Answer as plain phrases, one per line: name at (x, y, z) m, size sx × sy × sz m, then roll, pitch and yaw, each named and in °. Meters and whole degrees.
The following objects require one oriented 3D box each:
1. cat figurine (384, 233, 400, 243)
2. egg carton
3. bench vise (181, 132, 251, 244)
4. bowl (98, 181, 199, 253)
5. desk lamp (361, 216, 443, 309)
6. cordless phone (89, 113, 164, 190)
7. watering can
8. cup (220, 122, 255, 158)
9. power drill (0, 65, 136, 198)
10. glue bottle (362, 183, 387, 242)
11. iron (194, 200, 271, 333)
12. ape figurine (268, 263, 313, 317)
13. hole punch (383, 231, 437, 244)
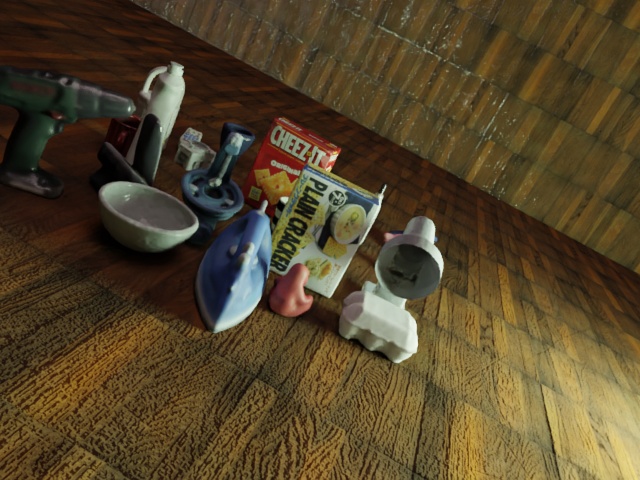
cat figurine at (0.200, 0.039, 1.356) m, size 0.127 × 0.117 × 0.067 m, roll 35°, pitch 22°, yaw 21°
egg carton at (0.106, 0.154, 1.034) m, size 0.150 × 0.069 × 0.107 m, roll 26°, pitch 20°, yaw -3°
bench vise at (-0.206, -0.124, 1.095) m, size 0.122 × 0.219 × 0.207 m, roll 14°, pitch 24°, yaw -31°
bowl at (-0.295, -0.027, 0.960) m, size 0.167 × 0.074 × 0.167 m, roll 24°, pitch 21°, yaw -9°
desk lamp at (0.155, 0.063, 1.107) m, size 0.118 × 0.213 × 0.203 m, roll 28°, pitch 20°, yaw 1°
cordless phone at (-0.342, -0.160, 1.061) m, size 0.147 × 0.185 × 0.094 m, roll 40°, pitch 24°, yaw 31°
watering can at (-0.393, -0.327, 1.384) m, size 0.101 × 0.194 × 0.172 m, roll 13°, pitch 25°, yaw -33°
cup at (-0.235, -0.256, 1.551) m, size 0.092 × 0.095 × 0.117 m, roll 22°, pitch 21°, yaw -13°
power drill at (-0.448, -0.182, 0.950) m, size 0.230 × 0.208 × 0.075 m, roll 19°, pitch 22°, yaw -21°
glue bottle at (0.123, -0.066, 1.431) m, size 0.037 × 0.173 × 0.078 m, roll 30°, pitch 21°, yaw 7°
iron at (-0.127, 0.031, 0.938) m, size 0.119 × 0.141 × 0.258 m, roll 24°, pitch 21°, yaw -10°
ape figurine at (-0.046, 0.082, 0.987) m, size 0.077 × 0.092 × 0.076 m, roll 39°, pitch 23°, yaw 29°
hole punch at (0.241, 0.002, 1.534) m, size 0.109 × 0.091 × 0.100 m, roll 4°, pitch 30°, yaw -46°
